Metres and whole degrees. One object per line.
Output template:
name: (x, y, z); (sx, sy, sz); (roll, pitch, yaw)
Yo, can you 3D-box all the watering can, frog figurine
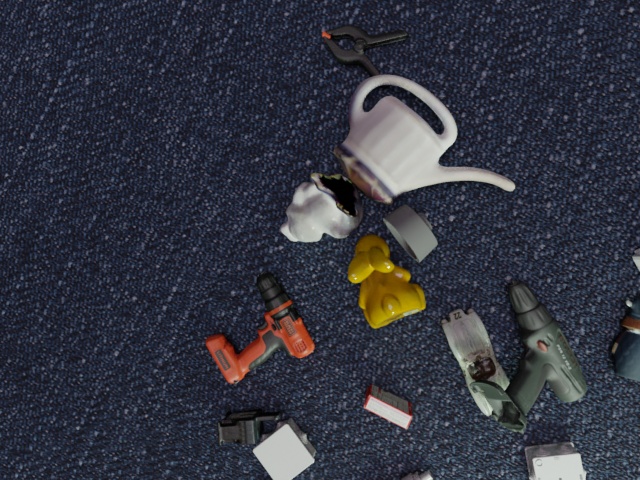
watering can: (0.176, -0.156, 0.974); (0.349, 0.104, 0.224); (45, 95, 8)
frog figurine: (0.003, -0.051, 1.010); (0.137, 0.125, 0.156); (36, 131, -4)
